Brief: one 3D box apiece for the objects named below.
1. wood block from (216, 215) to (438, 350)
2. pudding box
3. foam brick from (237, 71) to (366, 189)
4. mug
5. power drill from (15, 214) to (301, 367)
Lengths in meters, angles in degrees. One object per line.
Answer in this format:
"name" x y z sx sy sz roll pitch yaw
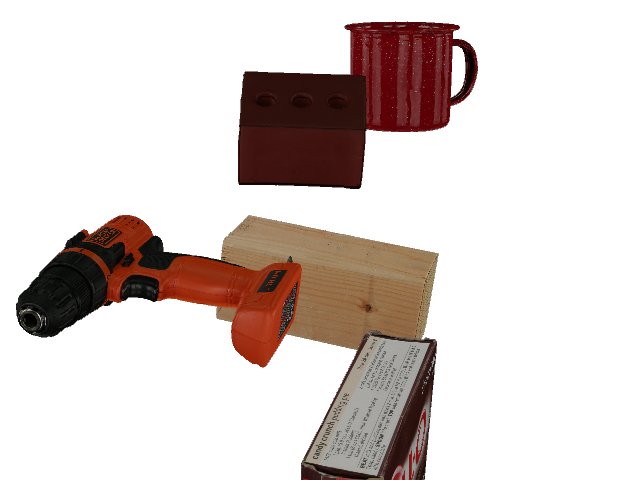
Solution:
"wood block" 0.007 0.047 1.094 0.206 0.091 0.090 12 22 11
"pudding box" 0.022 0.106 0.475 0.039 0.090 0.113 9 27 12
"foam brick" -0.011 -0.068 0.661 0.078 0.053 0.051 1 -41 0
"mug" 0.076 -0.135 0.874 0.117 0.081 0.093 -8 17 -25
"power drill" -0.119 0.041 0.826 0.188 0.057 0.184 15 25 9
